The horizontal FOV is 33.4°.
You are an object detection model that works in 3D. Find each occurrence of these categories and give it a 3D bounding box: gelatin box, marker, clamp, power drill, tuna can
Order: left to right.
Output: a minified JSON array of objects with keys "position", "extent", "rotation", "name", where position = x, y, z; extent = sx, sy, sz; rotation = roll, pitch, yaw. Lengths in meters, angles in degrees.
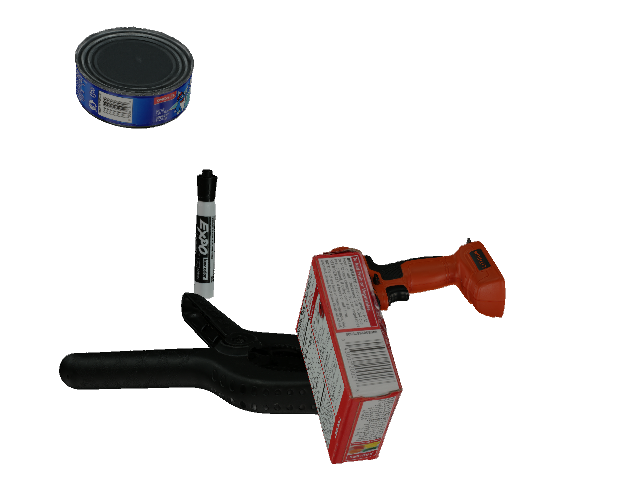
[{"position":[-0.137,-0.120,0.787],"extent":[0.086,0.034,0.086],"rotation":[6,42,-6],"name":"tuna can"},{"position":[-0.107,-0.006,0.993],"extent":[0.020,0.121,0.020],"rotation":[3,14,-1],"name":"marker"},{"position":[-0.060,0.084,0.785],"extent":[0.210,0.036,0.164],"rotation":[8,20,19],"name":"clamp"},{"position":[0.014,0.061,0.561],"extent":[0.030,0.089,0.073],"rotation":[-6,-36,-13],"name":"gelatin box"},{"position":[0.102,0.056,1.166],"extent":[0.187,0.057,0.184],"rotation":[-4,28,-7],"name":"power drill"}]
